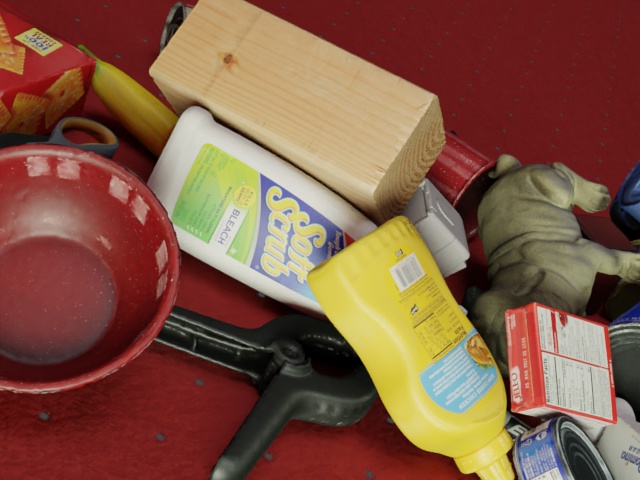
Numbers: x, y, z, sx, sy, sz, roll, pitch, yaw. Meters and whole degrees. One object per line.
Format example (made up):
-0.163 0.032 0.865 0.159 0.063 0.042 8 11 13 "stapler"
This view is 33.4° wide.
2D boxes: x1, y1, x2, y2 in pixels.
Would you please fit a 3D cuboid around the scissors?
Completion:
-0.184 -0.046 0.750 0.096 0.016 0.201 44 21 0 "scissors"

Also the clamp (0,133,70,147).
-0.226 -0.040 0.745 0.120 0.039 0.171 37 22 -13 "clamp"

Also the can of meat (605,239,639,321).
0.321 0.056 1.001 0.102 0.057 0.083 30 31 7 "can of meat"

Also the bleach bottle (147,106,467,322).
-0.005 0.001 0.792 0.251 0.102 0.068 27 4 1 "bleach bottle"

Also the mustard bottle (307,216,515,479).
0.074 0.083 0.719 0.096 0.058 0.191 -30 88 -50 "mustard bottle"

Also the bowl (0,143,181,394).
-0.166 0.024 0.640 0.162 0.055 0.162 5 61 -9 "bowl"

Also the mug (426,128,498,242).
0.122 -0.050 0.998 0.082 0.093 0.117 38 1 29 "mug"

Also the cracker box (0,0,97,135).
-0.300 -0.129 0.801 0.164 0.072 0.213 33 31 13 "cracker box"

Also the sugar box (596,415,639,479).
0.289 0.182 0.752 0.176 0.048 0.093 24 9 -19 "sugar box"

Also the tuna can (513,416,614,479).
0.164 0.160 0.700 0.086 0.034 0.086 43 27 -29 "tuna can"

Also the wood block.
-0.016 -0.103 0.827 0.206 0.091 0.090 30 -11 19 "wood block"

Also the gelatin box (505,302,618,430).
0.168 0.089 0.744 0.089 0.030 0.073 17 62 -37 "gelatin box"

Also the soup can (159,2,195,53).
-0.100 -0.190 1.057 0.102 0.069 0.068 10 33 -26 "soup can"

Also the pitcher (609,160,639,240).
0.413 0.002 1.054 0.243 0.145 0.149 45 8 -8 "pitcher"

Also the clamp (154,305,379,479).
-0.035 0.081 0.705 0.209 0.036 0.165 -6 43 -46 "clamp"

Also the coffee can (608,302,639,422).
0.279 0.097 0.856 0.103 0.103 0.140 39 32 22 "coffee can"

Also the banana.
-0.130 -0.085 0.885 0.198 0.037 0.069 42 10 14 "banana"

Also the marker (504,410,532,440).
0.150 0.143 0.766 0.121 0.020 0.020 35 31 16 "marker"

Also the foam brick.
0.238 0.023 0.969 0.051 0.078 0.053 5 37 -33 "foam brick"
